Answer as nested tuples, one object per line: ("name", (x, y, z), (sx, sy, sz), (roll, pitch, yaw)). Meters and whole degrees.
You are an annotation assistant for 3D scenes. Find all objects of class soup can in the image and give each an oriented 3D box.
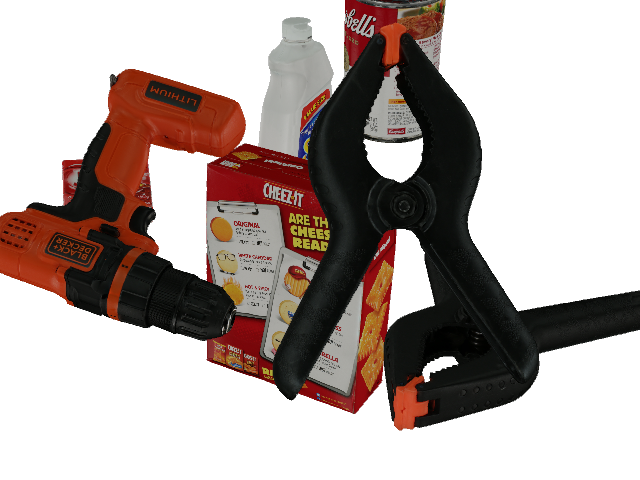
("soup can", (0.050, -0.126, 0.728), (0.068, 0.102, 0.068), (0, 34, 0))

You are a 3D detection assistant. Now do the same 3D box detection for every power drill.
("power drill", (-0.122, -0.028, 0.772), (0.184, 0.187, 0.057), (19, -31, 7))

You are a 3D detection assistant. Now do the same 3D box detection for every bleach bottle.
("bleach bottle", (-0.028, -0.109, 1.137), (0.068, 0.251, 0.102), (19, 32, 36))

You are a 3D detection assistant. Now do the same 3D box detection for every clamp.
("clamp", (0.095, 0.055, 0.676), (0.165, 0.036, 0.209), (19, 31, 35))
("clamp", (0.026, -0.008, 0.482), (0.120, 0.171, 0.039), (-12, -2, -12))

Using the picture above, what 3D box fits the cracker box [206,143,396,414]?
("cracker box", (-0.019, 0.034, 0.979), (0.164, 0.214, 0.072), (17, 31, 23))

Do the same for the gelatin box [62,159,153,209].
("gelatin box", (-0.219, -0.051, 1.096), (0.089, 0.073, 0.030), (-3, -40, -11))
